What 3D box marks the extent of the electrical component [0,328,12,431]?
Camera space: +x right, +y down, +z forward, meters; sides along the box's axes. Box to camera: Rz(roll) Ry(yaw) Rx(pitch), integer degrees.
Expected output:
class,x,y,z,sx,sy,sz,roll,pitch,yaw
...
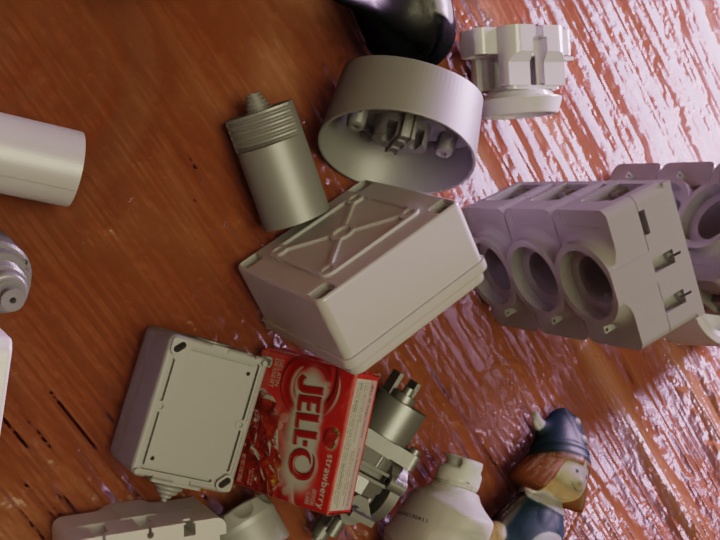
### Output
class,x,y,z,sx,sy,sz,roll,pitch,yaw
electrical component,-0.215,0.061,0.542,0.057,0.113,0.078,8,90,-25

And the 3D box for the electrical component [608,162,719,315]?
class,x,y,z,sx,sy,sz,roll,pitch,yaw
electrical component,0.222,-0.025,0.741,0.062,0.150,0.089,34,78,-26

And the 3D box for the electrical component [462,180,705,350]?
class,x,y,z,sx,sy,sz,roll,pitch,yaw
electrical component,0.137,-0.006,0.698,0.062,0.150,0.089,-26,105,-24

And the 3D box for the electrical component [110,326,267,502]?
class,x,y,z,sx,sy,sz,roll,pitch,yaw
electrical component,-0.104,0.086,0.631,0.062,0.061,0.096,18,85,-27

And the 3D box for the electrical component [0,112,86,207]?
class,x,y,z,sx,sy,sz,roll,pitch,yaw
electrical component,-0.195,-0.063,0.582,0.081,0.043,0.043,11,89,-28

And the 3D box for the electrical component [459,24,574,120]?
class,x,y,z,sx,sy,sz,roll,pitch,yaw
electrical component,0.107,-0.132,0.726,0.078,0.058,0.057,-5,93,-27

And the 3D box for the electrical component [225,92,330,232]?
class,x,y,z,sx,sy,sz,roll,pitch,yaw
electrical component,-0.052,-0.069,0.656,0.043,0.043,0.081,-25,105,-24

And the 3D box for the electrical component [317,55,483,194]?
class,x,y,z,sx,sy,sz,roll,pitch,yaw
electrical component,0.027,-0.090,0.668,0.099,0.099,0.064,19,79,-27

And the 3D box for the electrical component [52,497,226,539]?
class,x,y,z,sx,sy,sz,roll,pitch,yaw
electrical component,-0.130,0.167,0.627,0.089,0.056,0.050,-3,95,-27

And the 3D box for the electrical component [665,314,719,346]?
class,x,y,z,sx,sy,sz,roll,pitch,yaw
electrical component,0.276,0.008,0.823,0.108,0.060,0.108,-2,95,-28

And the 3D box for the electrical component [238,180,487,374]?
class,x,y,z,sx,sy,sz,roll,pitch,yaw
electrical component,0.000,0.000,0.649,0.109,0.109,0.056,-36,117,-21

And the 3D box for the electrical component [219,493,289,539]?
class,x,y,z,sx,sy,sz,roll,pitch,yaw
electrical component,-0.062,0.173,0.661,0.043,0.043,0.062,-28,80,-23

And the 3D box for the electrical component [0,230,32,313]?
class,x,y,z,sx,sy,sz,roll,pitch,yaw
electrical component,-0.195,0.004,0.572,0.040,0.078,0.040,-12,114,-29
